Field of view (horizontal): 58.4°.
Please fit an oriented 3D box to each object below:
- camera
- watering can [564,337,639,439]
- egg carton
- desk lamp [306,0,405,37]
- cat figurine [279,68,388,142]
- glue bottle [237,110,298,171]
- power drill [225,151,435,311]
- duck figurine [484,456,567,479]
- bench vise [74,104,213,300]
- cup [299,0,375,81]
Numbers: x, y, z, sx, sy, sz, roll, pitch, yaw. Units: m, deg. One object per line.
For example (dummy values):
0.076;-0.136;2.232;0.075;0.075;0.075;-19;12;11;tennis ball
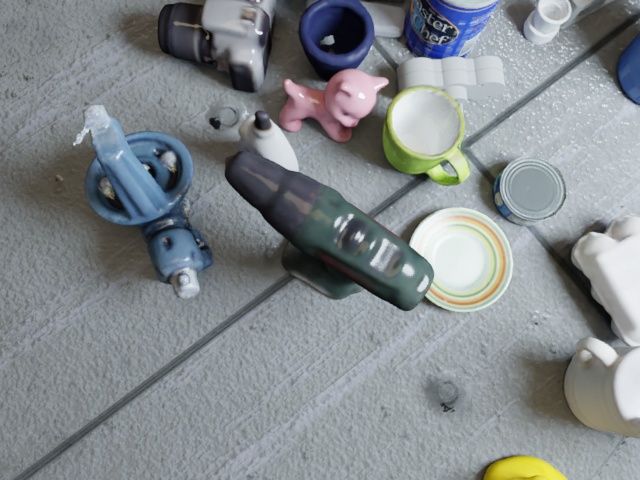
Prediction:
-0.128;-0.277;0.722;0.137;0.101;0.143;8;78;-1;camera
0.357;0.165;0.607;0.173;0.194;0.101;18;78;1;watering can
0.380;0.049;0.696;0.107;0.069;0.150;-27;81;-7;egg carton
0.020;-0.355;0.687;0.203;0.213;0.118;5;78;-1;desk lamp
0.014;-0.174;0.699;0.128;0.117;0.067;10;78;0;cat figurine
-0.063;-0.110;0.654;0.078;0.173;0.037;35;79;5;glue bottle
0.006;0.002;0.617;0.229;0.208;0.076;30;79;4;power drill
0.242;0.285;0.633;0.104;0.086;0.077;14;78;0;duck figurine
-0.175;-0.047;0.613;0.121;0.219;0.207;-42;83;-9;bench vise
0.023;-0.255;0.728;0.091;0.095;0.118;20;78;2;cup
